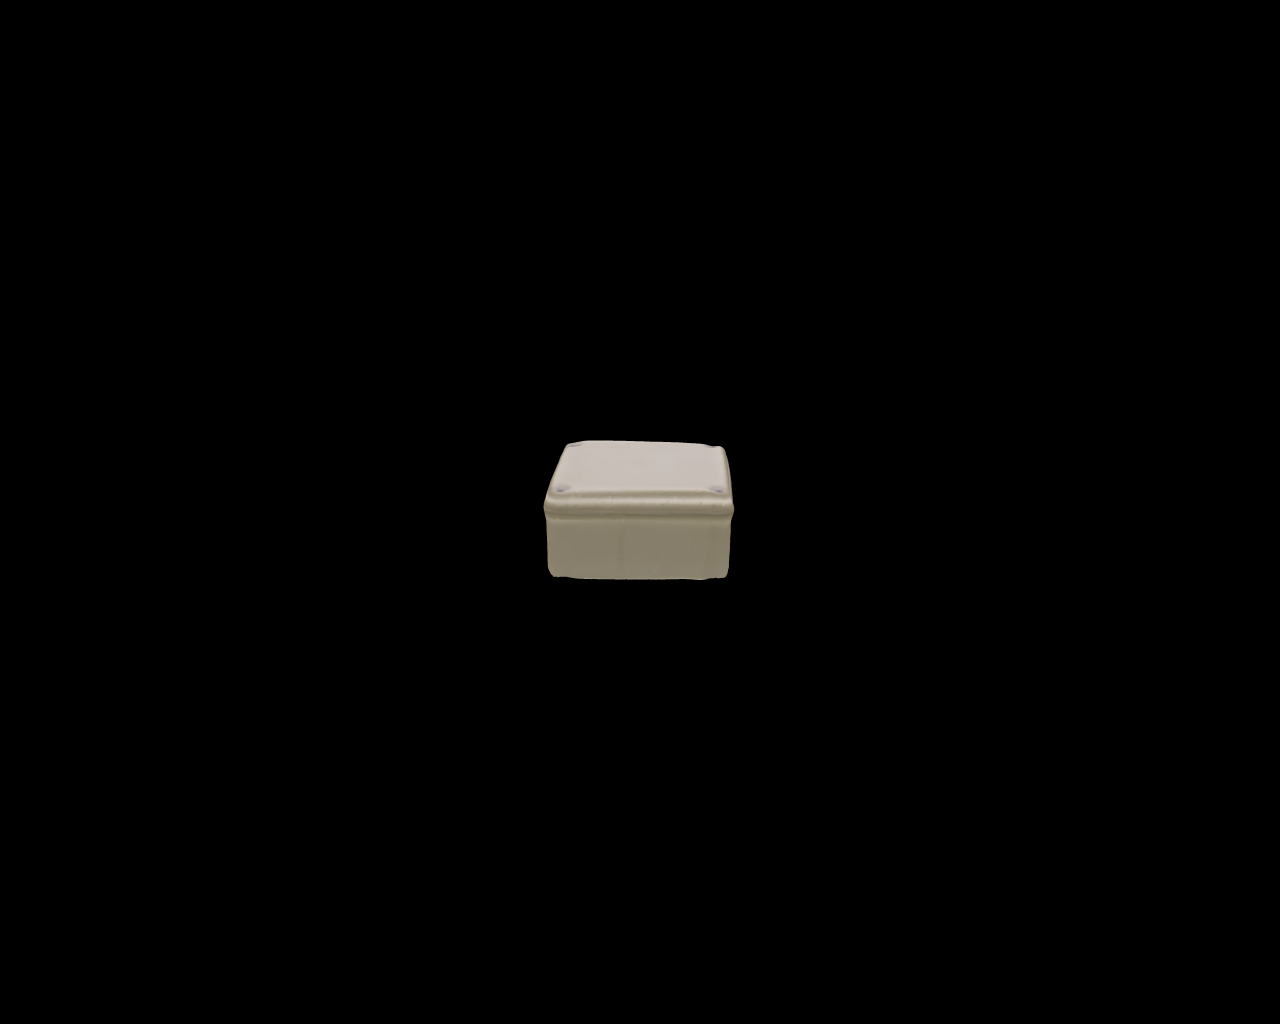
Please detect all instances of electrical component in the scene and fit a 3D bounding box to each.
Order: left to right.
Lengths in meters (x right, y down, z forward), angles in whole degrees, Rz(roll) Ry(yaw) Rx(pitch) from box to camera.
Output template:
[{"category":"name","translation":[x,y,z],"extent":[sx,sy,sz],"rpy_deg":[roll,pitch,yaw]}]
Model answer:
[{"category":"electrical component","translation":[0.001,-0.003,0.650],"extent":[0.109,0.056,0.109],"rpy_deg":[1,20,2]}]
